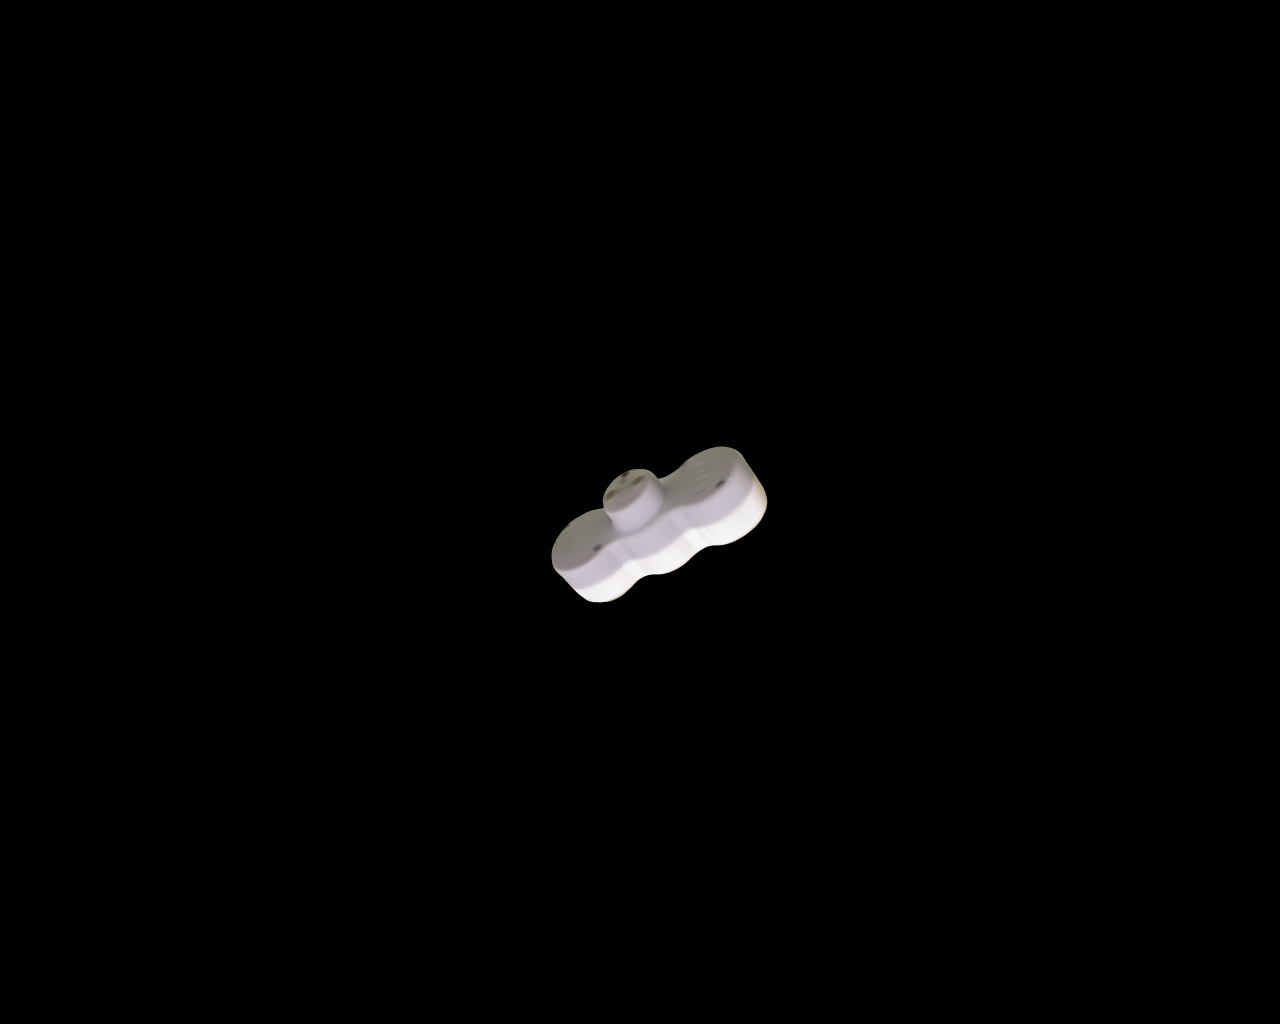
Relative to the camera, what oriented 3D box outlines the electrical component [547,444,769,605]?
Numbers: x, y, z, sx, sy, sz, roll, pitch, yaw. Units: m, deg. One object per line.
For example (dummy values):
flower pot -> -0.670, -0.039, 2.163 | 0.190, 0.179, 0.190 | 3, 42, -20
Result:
electrical component -> 0.001, -0.003, 0.650 | 0.138, 0.073, 0.052 | -27, 33, 19
